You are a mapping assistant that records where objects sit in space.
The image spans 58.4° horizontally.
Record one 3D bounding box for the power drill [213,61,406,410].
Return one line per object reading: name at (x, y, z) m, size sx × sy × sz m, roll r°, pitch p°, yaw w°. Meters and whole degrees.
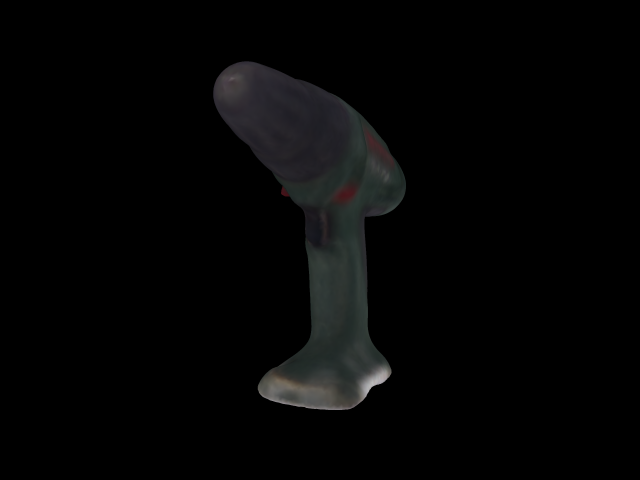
power drill at (0.004, 0.001, 0.400) m, size 0.075 × 0.208 × 0.230 m, roll 2°, pitch 5°, yaw 24°
